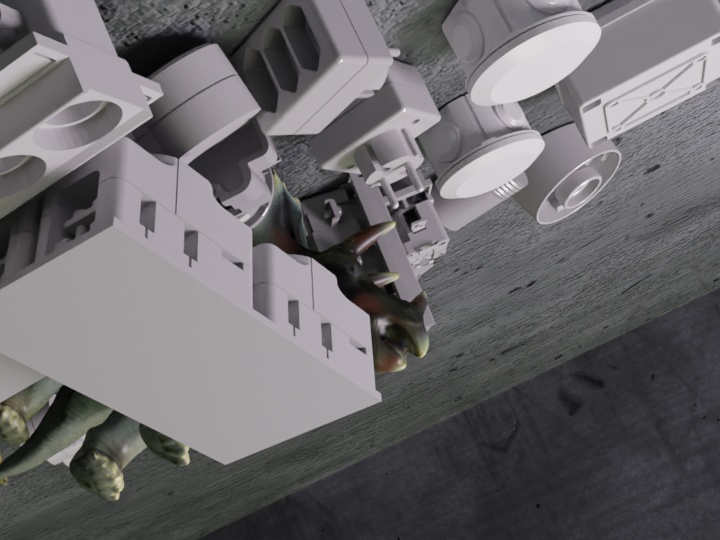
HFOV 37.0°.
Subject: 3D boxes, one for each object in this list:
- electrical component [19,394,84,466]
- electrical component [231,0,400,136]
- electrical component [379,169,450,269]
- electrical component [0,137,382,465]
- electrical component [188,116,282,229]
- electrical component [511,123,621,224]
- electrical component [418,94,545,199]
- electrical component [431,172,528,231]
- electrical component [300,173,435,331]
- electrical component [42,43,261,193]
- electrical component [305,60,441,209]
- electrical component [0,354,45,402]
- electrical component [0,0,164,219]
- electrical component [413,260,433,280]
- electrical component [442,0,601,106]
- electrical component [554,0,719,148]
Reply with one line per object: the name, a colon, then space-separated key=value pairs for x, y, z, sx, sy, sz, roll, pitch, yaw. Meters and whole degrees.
electrical component: x=-0.265 y=0.145 z=1.011 sx=0.074 sy=0.052 sz=0.138 roll=-25 pitch=166 yaw=-1
electrical component: x=-0.012 y=-0.105 z=0.542 sx=0.077 sy=0.047 sz=0.066 roll=-10 pitch=159 yaw=-46
electrical component: x=0.039 y=-0.036 z=0.839 sx=0.042 sy=0.063 sz=0.081 roll=-22 pitch=166 yaw=-6
electrical component: x=-0.087 y=0.021 z=0.525 sx=0.105 sy=0.060 sz=0.186 roll=-25 pitch=139 yaw=26
electrical component: x=-0.081 y=-0.051 z=0.605 sx=0.078 sy=0.058 sz=0.057 roll=-26 pitch=163 yaw=4
electrical component: x=0.171 y=-0.087 z=0.921 sx=0.099 sy=0.064 sz=0.099 roll=-31 pitch=157 yaw=-15
electrical component: x=0.084 y=-0.088 z=0.754 sx=0.080 sy=0.051 sz=0.080 roll=-23 pitch=166 yaw=-6
electrical component: x=0.097 y=-0.070 z=0.855 sx=0.081 sy=0.043 sz=0.043 roll=-34 pitch=163 yaw=32
electrical component: x=0.000 y=0.000 z=0.788 sx=0.063 sy=0.121 sz=0.078 roll=-19 pitch=165 yaw=-12
electrical component: x=-0.103 y=-0.044 z=0.533 sx=0.138 sy=0.073 sz=0.052 roll=-31 pitch=-174 yaw=25
electrical component: x=0.013 y=-0.074 z=0.633 sx=0.066 sy=0.076 sz=0.047 roll=-32 pitch=164 yaw=28
electrical component: x=-0.207 y=0.016 z=0.570 sx=0.109 sy=0.056 sz=0.109 roll=-29 pitch=141 yaw=17
electrical component: x=-0.154 y=-0.061 z=0.434 sx=0.121 sy=0.063 sz=0.079 roll=-30 pitch=165 yaw=18
electrical component: x=-0.024 y=0.007 z=0.895 sx=0.150 sy=0.061 sz=0.089 roll=-12 pitch=161 yaw=-41
electrical component: x=0.090 y=-0.132 z=0.606 sx=0.080 sy=0.051 sz=0.080 roll=-23 pitch=166 yaw=-6
electrical component: x=0.187 y=-0.140 z=0.724 sx=0.109 sy=0.056 sz=0.109 roll=-27 pitch=166 yaw=10
